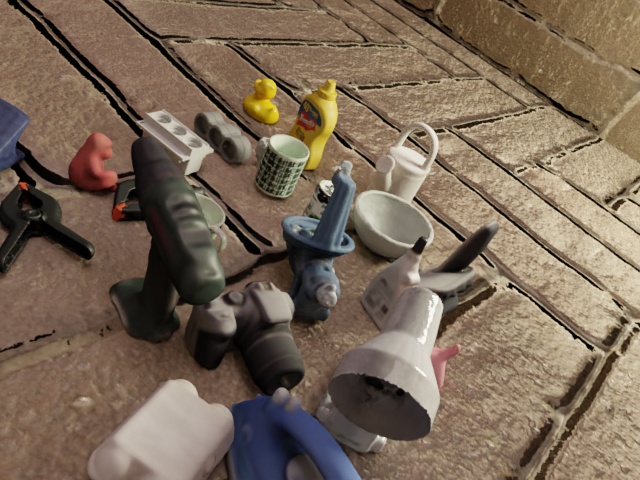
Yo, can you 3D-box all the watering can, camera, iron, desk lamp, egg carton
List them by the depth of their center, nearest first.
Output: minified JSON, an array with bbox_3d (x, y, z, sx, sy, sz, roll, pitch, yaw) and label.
[{"bbox_3d":[-0.017,0.244,0.604,0.119,0.141,0.257,-9,48,-41],"label":"iron"},{"bbox_3d":[-0.161,0.219,0.604,0.107,0.069,0.150,32,35,7],"label":"egg carton"},{"bbox_3d":[0.075,0.168,0.703,0.118,0.213,0.203,29,34,3],"label":"desk lamp"},{"bbox_3d":[-0.083,0.128,0.747,0.144,0.100,0.136,-1,43,-35],"label":"camera"},{"bbox_3d":[0.179,-0.156,1.211,0.101,0.194,0.173,31,34,6],"label":"watering can"}]

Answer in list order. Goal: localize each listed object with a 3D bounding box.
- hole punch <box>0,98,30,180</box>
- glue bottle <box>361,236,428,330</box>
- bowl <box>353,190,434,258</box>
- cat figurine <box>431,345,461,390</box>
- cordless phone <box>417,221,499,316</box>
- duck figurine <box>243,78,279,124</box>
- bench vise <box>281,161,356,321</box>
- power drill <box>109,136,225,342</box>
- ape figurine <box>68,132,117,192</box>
[{"bbox_3d":[-0.499,-0.155,0.844,0.108,0.091,0.101,25,34,-4],"label":"hole punch"},{"bbox_3d":[0.126,0.062,0.911,0.037,0.173,0.078,-3,44,-36],"label":"glue bottle"},{"bbox_3d":[0.129,-0.018,1.105,0.168,0.074,0.167,18,35,-13],"label":"bowl"},{"bbox_3d":[0.146,0.157,0.849,0.128,0.117,0.067,20,35,-11],"label":"cat figurine"},{"bbox_3d":[0.228,0.042,0.995,0.094,0.185,0.148,41,37,19],"label":"cordless phone"},{"bbox_3d":[-0.127,-0.328,1.325,0.078,0.086,0.104,-10,49,-41],"label":"duck figurine"},{"bbox_3d":[0.018,0.003,0.873,0.122,0.219,0.207,1,42,-33],"label":"bench vise"},{"bbox_3d":[-0.201,0.014,0.720,0.076,0.208,0.229,-9,48,-41],"label":"power drill"},{"bbox_3d":[-0.353,-0.126,0.904,0.076,0.092,0.077,3,41,-31],"label":"ape figurine"}]
